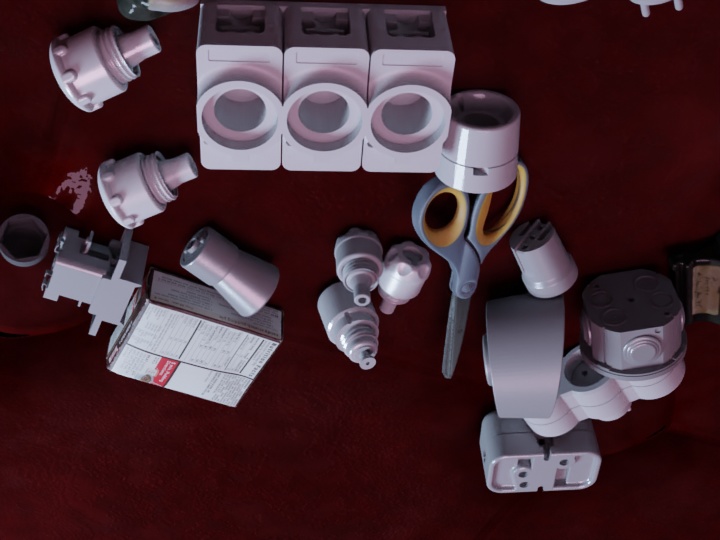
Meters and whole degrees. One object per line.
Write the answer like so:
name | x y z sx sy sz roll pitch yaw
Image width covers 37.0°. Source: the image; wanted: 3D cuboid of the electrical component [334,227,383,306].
electrical component | 0.000 0.000 0.768 0.035 0.061 0.035 -2 134 -2

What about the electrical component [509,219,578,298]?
electrical component | 0.133 -0.009 0.786 0.040 0.040 0.046 -21 127 15

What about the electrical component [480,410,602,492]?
electrical component | 0.154 0.151 0.928 0.095 0.059 0.053 -2 134 -2

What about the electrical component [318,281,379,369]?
electrical component | -0.005 0.042 0.802 0.040 0.078 0.040 -11 133 -12

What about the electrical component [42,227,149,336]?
electrical component | -0.191 0.003 0.770 0.064 0.042 0.081 18 129 -16

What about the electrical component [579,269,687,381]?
electrical component | 0.206 0.041 0.813 0.080 0.080 0.051 -10 128 5

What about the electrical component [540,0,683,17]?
electrical component | 0.165 -0.175 0.606 0.138 0.052 0.073 -7 135 21

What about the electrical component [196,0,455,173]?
electrical component | -0.023 -0.109 0.661 0.150 0.061 0.089 0 134 -5

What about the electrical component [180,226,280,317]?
electrical component | -0.096 -0.001 0.775 0.065 0.044 0.044 37 121 -27

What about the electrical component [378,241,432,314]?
electrical component | 0.029 0.009 0.798 0.035 0.035 0.061 10 134 -14

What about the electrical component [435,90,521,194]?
electrical component | 0.077 -0.085 0.699 0.055 0.055 0.047 -1 130 -3

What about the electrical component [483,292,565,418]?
electrical component | 0.127 0.064 0.818 0.064 0.099 0.099 -7 134 11

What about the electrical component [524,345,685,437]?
electrical component | 0.201 0.100 0.887 0.138 0.052 0.073 -24 131 18

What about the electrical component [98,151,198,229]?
electrical component | -0.139 -0.058 0.714 0.062 0.048 0.048 -22 132 7

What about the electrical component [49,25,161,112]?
electrical component | -0.151 -0.127 0.647 0.062 0.048 0.048 -23 132 7
